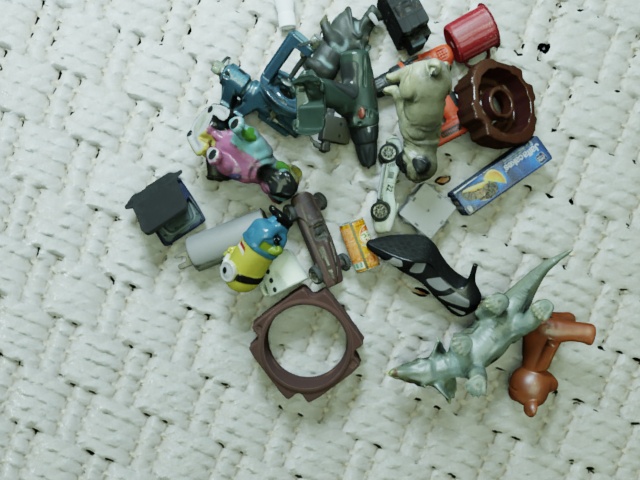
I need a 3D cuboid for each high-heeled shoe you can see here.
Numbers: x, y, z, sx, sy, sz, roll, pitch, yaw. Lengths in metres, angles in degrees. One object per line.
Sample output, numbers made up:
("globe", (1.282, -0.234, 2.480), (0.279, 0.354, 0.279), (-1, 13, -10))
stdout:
("high-heeled shoe", (0.208, 0.075, 1.089), (0.249, 0.086, 0.145), (16, 132, 10))

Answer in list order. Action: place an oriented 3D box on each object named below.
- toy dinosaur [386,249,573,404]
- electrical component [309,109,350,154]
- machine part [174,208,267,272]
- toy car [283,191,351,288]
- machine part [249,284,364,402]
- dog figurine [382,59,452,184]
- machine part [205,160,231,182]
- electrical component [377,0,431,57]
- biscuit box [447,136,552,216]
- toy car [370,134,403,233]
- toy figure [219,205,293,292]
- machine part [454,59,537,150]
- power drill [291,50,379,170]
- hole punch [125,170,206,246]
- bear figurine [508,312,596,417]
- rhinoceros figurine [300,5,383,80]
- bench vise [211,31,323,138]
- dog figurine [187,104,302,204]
("toy dinosaur", (0.325, 0.179, 1.042), (0.405, 0.192, 0.131), (-40, 83, -3))
("electrical component", (0.021, -0.229, 1.101), (0.078, 0.045, 0.102), (0, 96, -26))
("machine part", (-0.183, 0.000, 1.099), (0.243, 0.079, 0.079), (-22, 92, 4))
("toy car", (-0.002, -0.003, 1.090), (0.089, 0.053, 0.202), (-22, 90, -30))
("machine part", (-0.027, 0.208, 1.098), (0.201, 0.087, 0.201), (-36, 91, 4))
("dog figurine", (0.191, -0.209, 0.971), (0.121, 0.172, 0.190), (-9, 84, 2))
("machine part", (-0.217, -0.189, 1.113), (0.084, 0.039, 0.138), (-7, 90, -6))
("electrical component", (0.164, -0.432, 1.050), (0.058, 0.115, 0.134), (-27, 89, 5))
("biscuit box", (0.360, -0.128, 1.081), (0.203, 0.063, 0.059), (-36, 92, 4))
("toy car", (0.137, -0.113, 1.084), (0.056, 0.073, 0.201), (9, 93, 5))
("toy figure", (-0.119, 0.023, 1.030), (0.089, 0.082, 0.180), (40, 99, -14))
("machine part", (0.343, -0.261, 1.046), (0.179, 0.056, 0.179), (5, 79, -24))
("power drill", (0.042, -0.239, 1.011), (0.086, 0.207, 0.231), (11, 109, 44))
("hole punch", (-0.312, -0.062, 1.106), (0.142, 0.092, 0.116), (-34, 61, 5))
("bear figurine", (0.451, 0.245, 1.067), (0.132, 0.120, 0.195), (3, 94, -2))
("rhinoceros figurine", (0.043, -0.395, 1.077), (0.112, 0.073, 0.190), (42, 93, 1))
("bench vise", (-0.088, -0.315, 1.039), (0.223, 0.129, 0.240), (41, 129, -7))
("dog figurine", (-0.135, -0.158, 1.064), (0.108, 0.219, 0.192), (-53, 46, 3))
